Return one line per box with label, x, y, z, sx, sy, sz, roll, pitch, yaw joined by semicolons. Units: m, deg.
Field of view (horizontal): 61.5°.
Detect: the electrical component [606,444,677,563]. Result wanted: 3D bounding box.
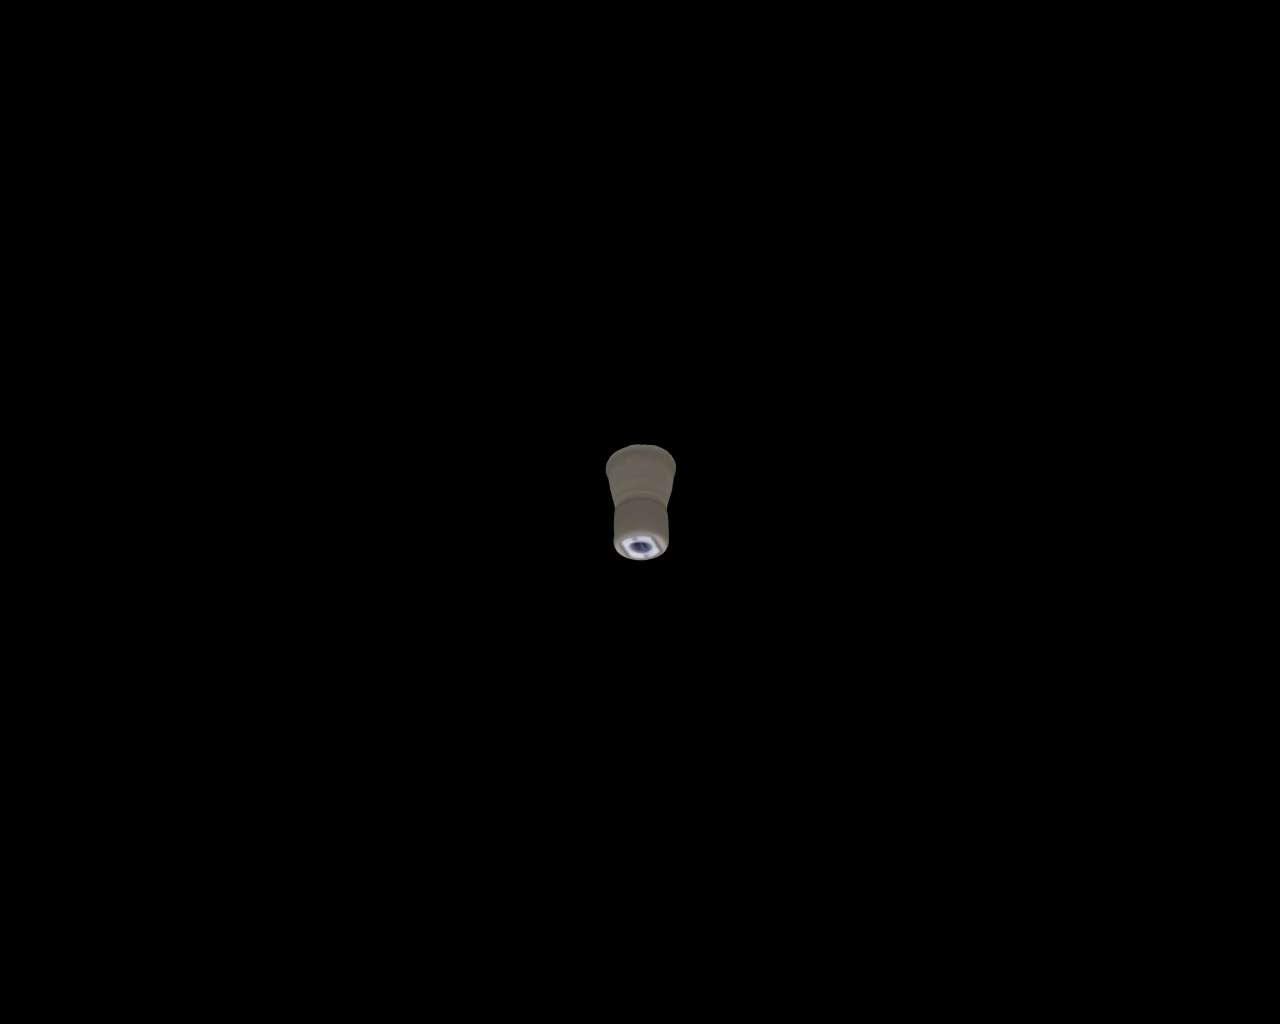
electrical component;0.001;-0.003;0.650;0.044;0.065;0.044;0;-36;0
